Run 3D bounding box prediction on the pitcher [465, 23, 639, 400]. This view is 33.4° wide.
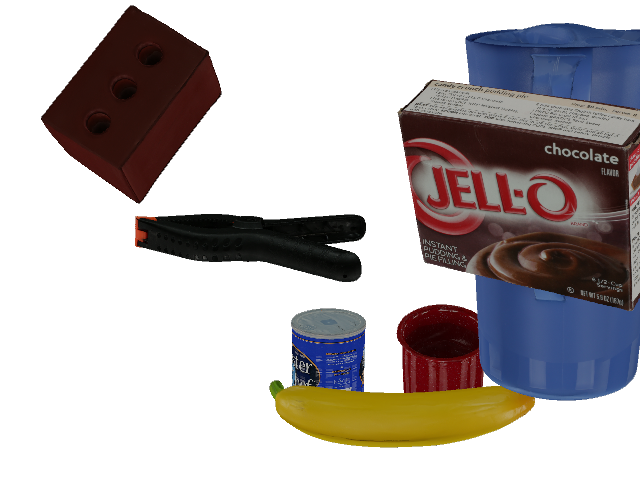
[{"bbox_3d":[0.159,-0.019,0.707,0.149,0.243,0.145,-10,17,-27],"label":"pitcher"}]

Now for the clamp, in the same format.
[{"bbox_3d":[-0.058,0.001,0.925,0.210,0.036,0.164,2,13,-4],"label":"clamp"}]

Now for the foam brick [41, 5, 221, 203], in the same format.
[{"bbox_3d":[-0.097,-0.070,0.556,0.053,0.078,0.051,32,-11,11],"label":"foam brick"}]

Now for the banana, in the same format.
[{"bbox_3d":[0.050,0.118,0.755,0.198,0.037,0.069,2,29,14],"label":"banana"}]

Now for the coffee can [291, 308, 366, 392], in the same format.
[{"bbox_3d":[0.011,0.176,1.475,0.103,0.140,0.103,0,16,0],"label":"coffee can"}]

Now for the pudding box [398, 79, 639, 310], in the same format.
[{"bbox_3d":[0.097,-0.023,0.497,0.114,0.090,0.039,12,44,31],"label":"pudding box"}]

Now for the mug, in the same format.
[{"bbox_3d":[0.132,0.119,1.092,0.093,0.081,0.117,20,39,32],"label":"mug"}]
